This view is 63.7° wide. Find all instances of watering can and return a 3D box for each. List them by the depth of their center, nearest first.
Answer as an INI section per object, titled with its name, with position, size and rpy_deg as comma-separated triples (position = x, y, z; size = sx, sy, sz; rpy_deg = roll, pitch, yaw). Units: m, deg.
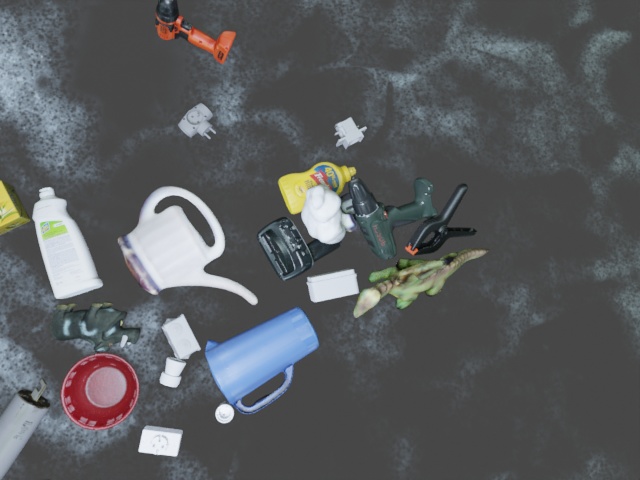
[watering can]
position = -0.311, 0.046, 1.179
size = 0.225, 0.103, 0.348
rpy_deg = -32, 87, -10

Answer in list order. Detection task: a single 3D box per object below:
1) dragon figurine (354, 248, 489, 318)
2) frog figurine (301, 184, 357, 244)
[dragon figurine]
position = 0.253, 0.078, 1.199
size = 0.412, 0.240, 0.123
rpy_deg = -24, 83, -9
[frog figurine]
position = 0.004, -0.059, 1.176
size = 0.122, 0.159, 0.138
rpy_deg = -17, 81, 20
